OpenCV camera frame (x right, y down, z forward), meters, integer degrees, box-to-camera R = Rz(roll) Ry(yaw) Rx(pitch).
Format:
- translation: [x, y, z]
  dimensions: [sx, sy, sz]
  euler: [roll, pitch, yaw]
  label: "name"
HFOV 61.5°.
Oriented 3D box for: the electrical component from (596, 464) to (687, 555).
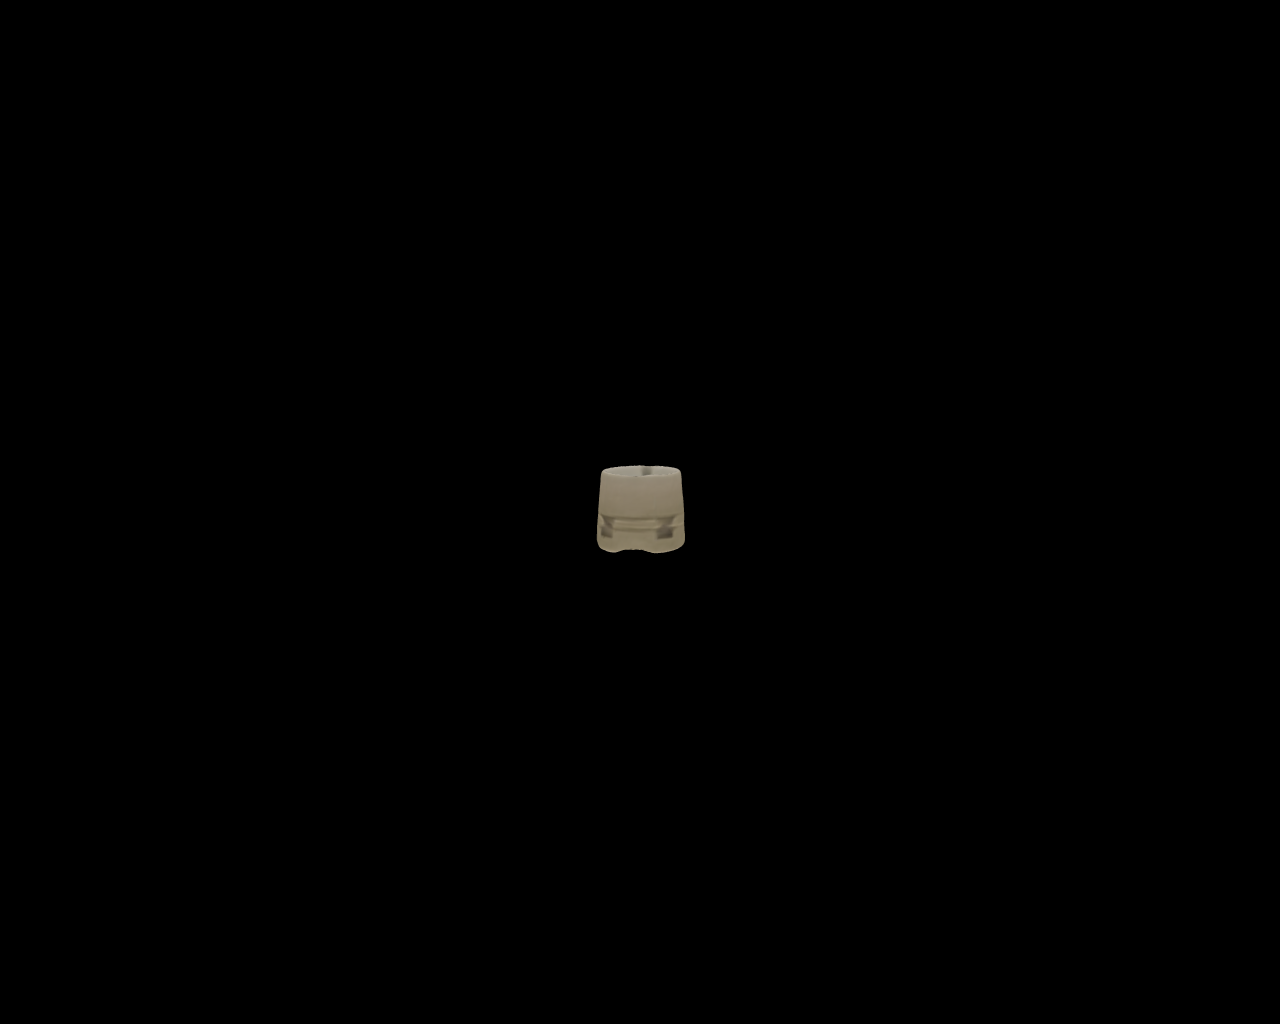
- translation: [0.001, -0.003, 0.650]
  dimensions: [0.055, 0.047, 0.055]
  euler: [0, 10, 0]
  label: "electrical component"
